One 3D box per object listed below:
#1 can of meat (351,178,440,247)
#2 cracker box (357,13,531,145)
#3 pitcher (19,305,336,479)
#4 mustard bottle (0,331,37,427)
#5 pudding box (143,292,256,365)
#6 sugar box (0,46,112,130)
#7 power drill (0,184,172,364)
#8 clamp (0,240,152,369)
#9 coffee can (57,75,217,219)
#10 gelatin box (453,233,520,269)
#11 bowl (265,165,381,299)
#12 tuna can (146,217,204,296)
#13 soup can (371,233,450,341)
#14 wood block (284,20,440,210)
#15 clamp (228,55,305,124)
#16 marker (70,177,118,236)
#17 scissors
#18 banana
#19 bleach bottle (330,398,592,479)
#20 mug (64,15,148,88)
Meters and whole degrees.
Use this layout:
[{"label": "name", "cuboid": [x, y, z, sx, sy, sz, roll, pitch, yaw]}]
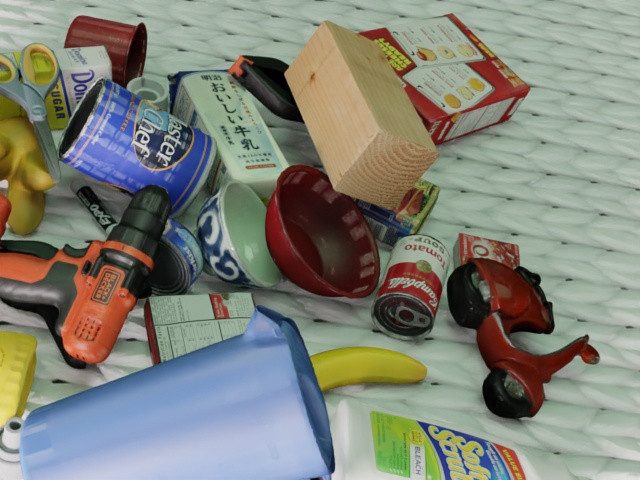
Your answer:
[{"label": "can of meat", "cuboid": [0.085, -0.041, 1.243, 0.084, 0.057, 0.102, 28, 45, 8]}, {"label": "cracker box", "cuboid": [0.146, -0.208, 1.396, 0.213, 0.072, 0.164, -22, 62, -40]}, {"label": "pitcher", "cuboid": [-0.112, 0.169, 0.880, 0.243, 0.145, 0.149, -17, 59, 5]}, {"label": "mustard bottle", "cuboid": [-0.356, 0.114, 0.952, 0.191, 0.058, 0.096, 10, 43, -7]}, {"label": "pudding box", "cuboid": [-0.113, 0.097, 1.057, 0.113, 0.039, 0.090, -3, 47, -17]}, {"label": "sugar box", "cuboid": [-0.329, -0.169, 1.219, 0.176, 0.093, 0.048, -8, 51, -23]}, {"label": "power drill", "cuboid": [-0.251, 0.008, 1.017, 0.188, 0.057, 0.184, 18, 68, 8]}, {"label": "clamp", "cuboid": [-0.257, 0.044, 1.066, 0.171, 0.039, 0.120, 37, 48, 16]}, {"label": "coffee can", "cuboid": [-0.196, -0.098, 1.147, 0.140, 0.103, 0.103, 29, 39, -24]}, {"label": "gelatin box", "cuboid": [0.191, 0.037, 1.214, 0.073, 0.030, 0.089, 11, 44, -5]}, {"label": "bowl", "cuboid": [-0.008, 0.001, 1.143, 0.162, 0.055, 0.162, 35, 37, -32]}, {"label": "tuna can", "cuboid": [-0.162, 0.018, 1.088, 0.086, 0.086, 0.033, 26, 42, 10]}, {"label": "soup can", "cuboid": [0.099, 0.050, 1.147, 0.068, 0.069, 0.102, 20, 43, 3]}, {"label": "wood block", "cuboid": [0.043, -0.144, 1.206, 0.090, 0.091, 0.206, 18, 36, -36]}, {"label": "clamp", "cuboid": [-0.017, -0.163, 1.303, 0.209, 0.036, 0.164, 19, 39, -37]}, {"label": "marker", "cuboid": [-0.234, -0.023, 1.155, 0.020, 0.020, 0.121, -22, 56, -33]}, {"label": "scissors", "cuboid": [-0.316, -0.138, 1.123, 0.096, 0.016, 0.202, 4, 50, -14]}, {"label": "banana", "cuboid": [0.015, 0.142, 1.056, 0.197, 0.037, 0.069, -21, 78, -30]}, {"label": "bleach bottle", "cuboid": [0.136, 0.215, 0.998, 0.250, 0.068, 0.102, 9, 45, -11]}, {"label": "mug", "cuboid": [-0.262, -0.230, 1.313, 0.081, 0.093, 0.117, 12, 13, 3]}]
